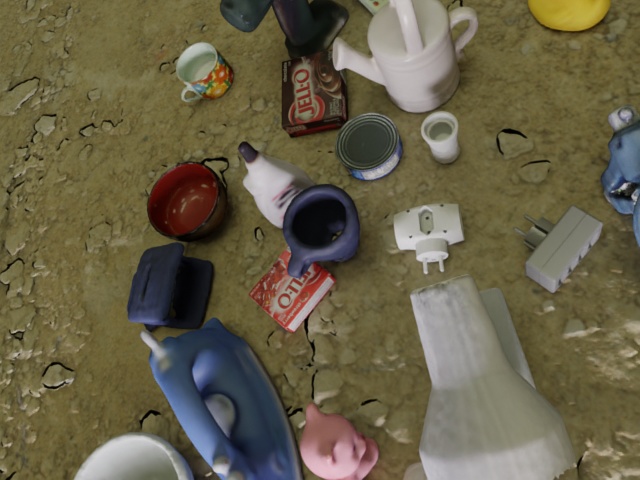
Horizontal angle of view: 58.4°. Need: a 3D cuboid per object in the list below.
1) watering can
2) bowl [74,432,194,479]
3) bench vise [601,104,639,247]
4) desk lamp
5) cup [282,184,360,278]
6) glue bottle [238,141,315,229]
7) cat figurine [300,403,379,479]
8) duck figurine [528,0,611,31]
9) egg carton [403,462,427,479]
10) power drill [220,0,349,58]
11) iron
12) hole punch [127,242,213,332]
[{"bbox_3d":[0.102,-0.245,0.699,0.173,0.194,0.100,-36,62,4],"label":"watering can"},{"bbox_3d":[-0.205,0.312,0.665,0.167,0.075,0.167,-7,68,18],"label":"bowl"},{"bbox_3d":[0.326,-0.048,0.526,0.121,0.220,0.207,-42,62,1],"label":"bench vise"},{"bbox_3d":[0.142,0.126,0.530,0.117,0.214,0.203,-19,65,13],"label":"desk lamp"},{"bbox_3d":[0.006,0.002,0.695,0.091,0.095,0.118,23,79,26],"label":"cup"},{"bbox_3d":[-0.059,-0.074,0.704,0.078,0.173,0.037,-44,62,0],"label":"glue bottle"},{"bbox_3d":[0.015,0.236,0.589,0.067,0.118,0.128,-4,69,19],"label":"cat figurine"},{"bbox_3d":[0.310,-0.317,0.712,0.104,0.086,0.077,38,86,28],"label":"duck figurine"},{"bbox_3d":[0.144,0.284,0.550,0.150,0.069,0.107,9,73,23],"label":"egg carton"},{"bbox_3d":[-0.036,-0.360,0.786,0.075,0.209,0.230,29,82,27],"label":"power drill"},{"bbox_3d":[-0.111,0.202,0.635,0.118,0.142,0.257,-40,62,2],"label":"iron"},{"bbox_3d":[-0.209,0.063,0.753,0.100,0.091,0.109,1,70,20],"label":"hole punch"}]
